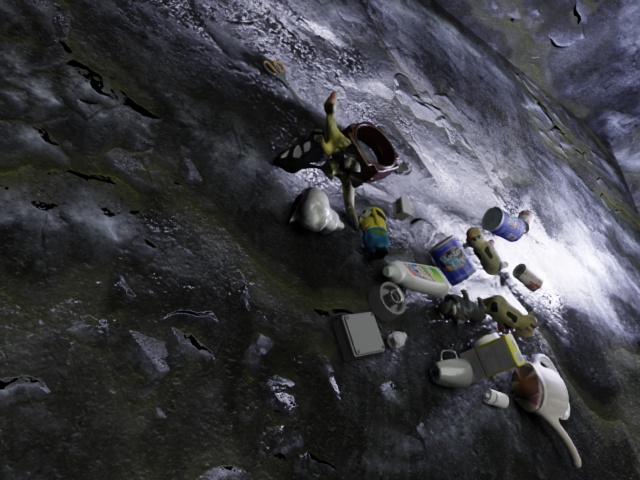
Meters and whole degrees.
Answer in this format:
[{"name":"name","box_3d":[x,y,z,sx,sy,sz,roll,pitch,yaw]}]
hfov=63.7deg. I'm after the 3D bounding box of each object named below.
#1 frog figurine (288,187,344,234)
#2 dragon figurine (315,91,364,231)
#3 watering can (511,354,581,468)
[{"name":"frog figurine","box_3d":[0.004,-0.073,1.448,0.159,0.120,0.140,23,29,-12]},{"name":"dragon figurine","box_3d":[0.070,-0.253,1.601,0.248,0.122,0.403,-81,160,-63]},{"name":"watering can","box_3d":[0.726,0.525,1.638,0.223,0.102,0.356,21,50,-28]}]
